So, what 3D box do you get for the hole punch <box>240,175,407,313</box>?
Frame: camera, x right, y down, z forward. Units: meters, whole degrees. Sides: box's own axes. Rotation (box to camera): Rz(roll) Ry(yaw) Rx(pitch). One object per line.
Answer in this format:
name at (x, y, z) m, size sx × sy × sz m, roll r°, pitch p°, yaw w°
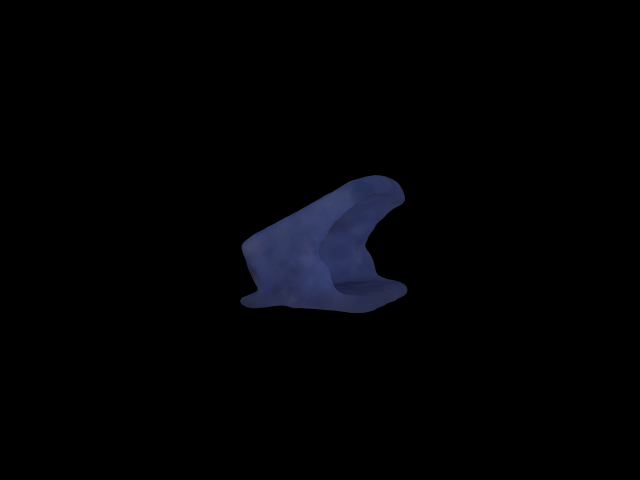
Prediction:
hole punch at (0.004, 0.001, 0.400) m, size 0.100 × 0.091 × 0.109 m, roll 1°, pitch 4°, yaw 24°
